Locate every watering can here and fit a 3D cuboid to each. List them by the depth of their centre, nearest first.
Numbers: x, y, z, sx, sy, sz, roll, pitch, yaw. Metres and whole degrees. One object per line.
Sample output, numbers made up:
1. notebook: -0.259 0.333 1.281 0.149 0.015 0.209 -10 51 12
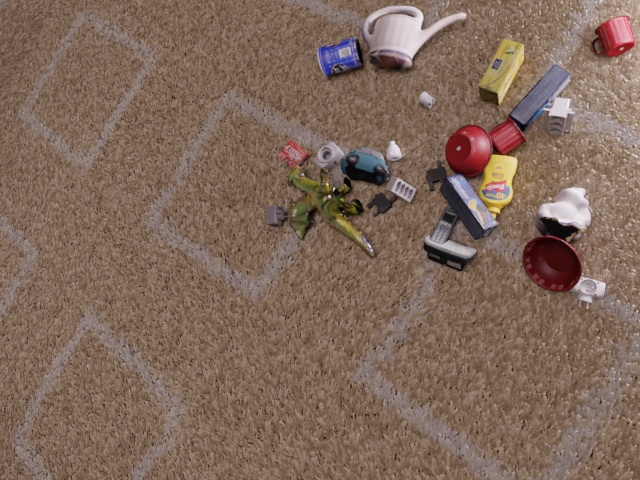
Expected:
1. watering can: 0.293 -0.677 1.717 0.348 0.103 0.226 12 83 24

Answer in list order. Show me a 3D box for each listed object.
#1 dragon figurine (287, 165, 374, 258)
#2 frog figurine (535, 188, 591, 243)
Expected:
1. dragon figurine: 0.005 -0.086 1.708 0.240 0.122 0.415 -32 72 31
2. frog figurine: 0.680 -0.074 1.438 0.137 0.120 0.163 4 44 31
